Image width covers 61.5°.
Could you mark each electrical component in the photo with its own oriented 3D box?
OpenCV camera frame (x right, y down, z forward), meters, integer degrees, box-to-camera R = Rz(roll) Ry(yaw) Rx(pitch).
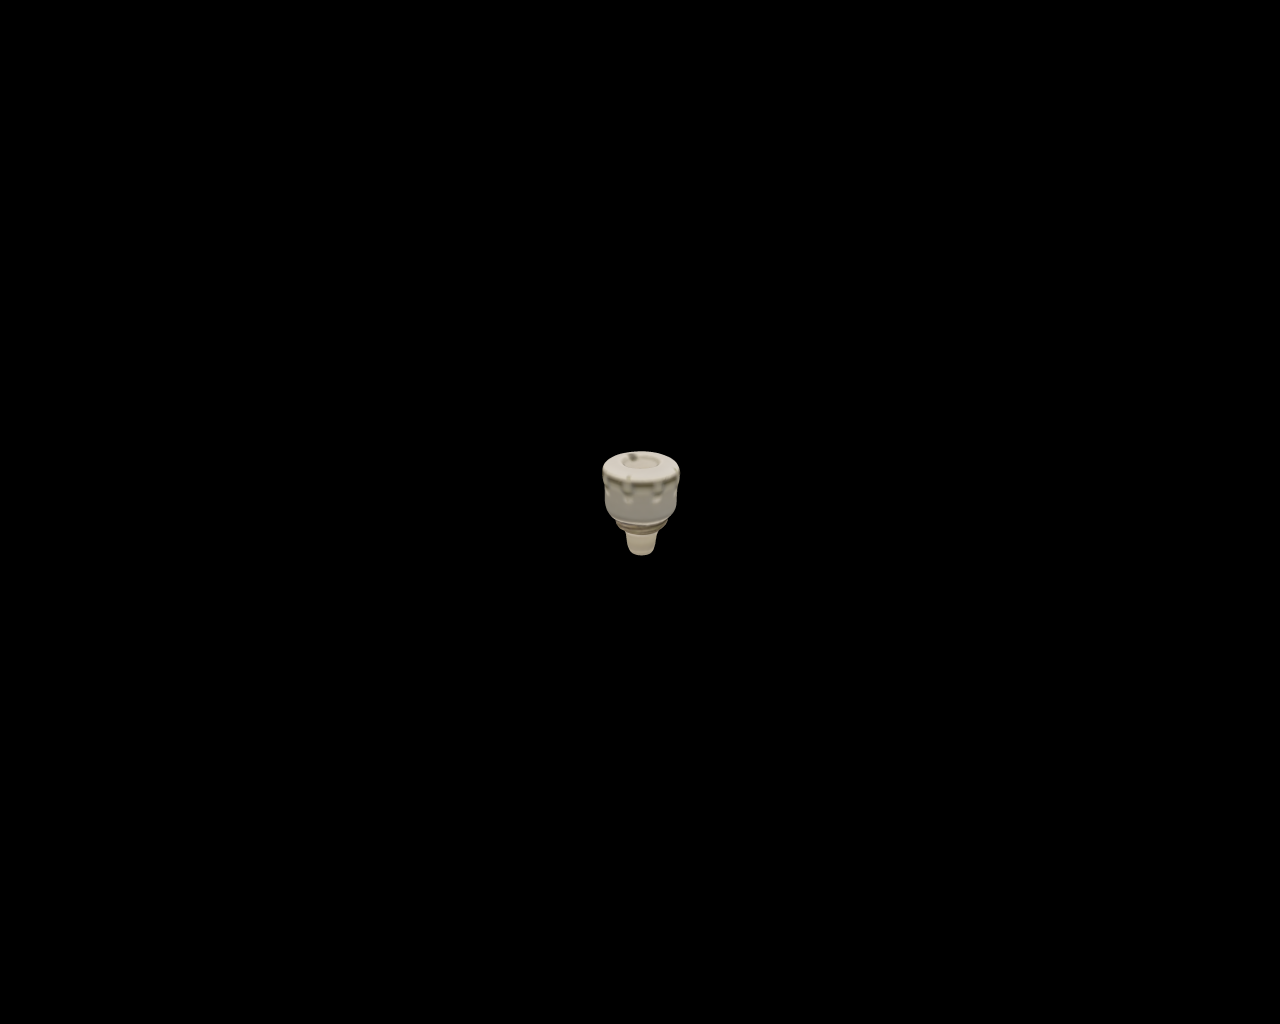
[{"bbox_3d":[0.001,-0.003,0.650,0.048,0.062,0.048,0,24,0],"label":"electrical component"}]
